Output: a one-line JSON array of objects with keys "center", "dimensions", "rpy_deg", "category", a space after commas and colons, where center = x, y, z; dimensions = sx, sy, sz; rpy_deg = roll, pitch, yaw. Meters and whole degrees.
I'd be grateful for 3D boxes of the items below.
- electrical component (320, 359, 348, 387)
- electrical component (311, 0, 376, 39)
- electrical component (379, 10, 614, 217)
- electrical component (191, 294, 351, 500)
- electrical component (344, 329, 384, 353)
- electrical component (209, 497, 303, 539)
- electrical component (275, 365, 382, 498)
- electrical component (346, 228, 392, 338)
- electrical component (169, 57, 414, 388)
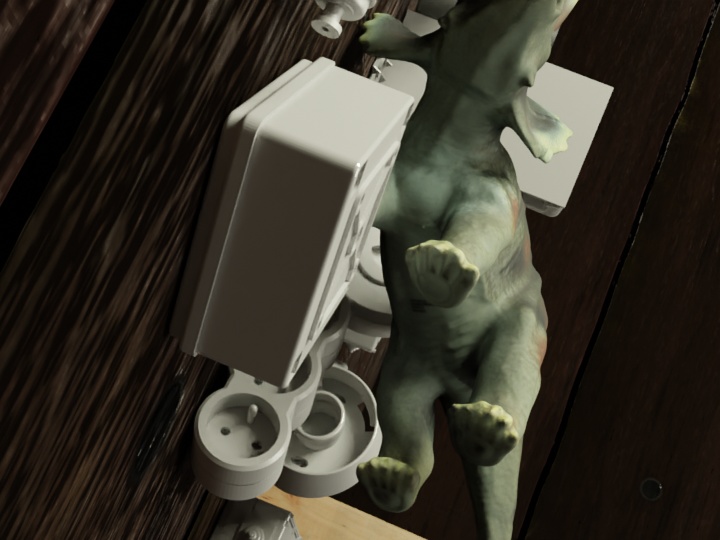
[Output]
[{"center": [-0.044, 0.110, 0.919], "dimensions": [0.077, 0.043, 0.079], "rpy_deg": [37, 75, -85], "category": "electrical component"}, {"center": [0.002, -0.126, 0.418], "dimensions": [0.040, 0.040, 0.078], "rpy_deg": [92, 21, -75], "category": "electrical component"}, {"center": [0.087, -0.107, 0.755], "dimensions": [0.062, 0.150, 0.089], "rpy_deg": [45, 68, -83], "category": "electrical component"}, {"center": [-0.053, 0.073, 0.625], "dimensions": [0.073, 0.052, 0.138], "rpy_deg": [107, 8, -52], "category": "electrical component"}, {"center": [0.000, 0.022, 0.904], "dimensions": [0.061, 0.061, 0.096], "rpy_deg": [-47, 159, -75], "category": "electrical component"}, {"center": [-0.089, 0.219, 0.858], "dimensions": [0.096, 0.061, 0.061], "rpy_deg": [85, 27, -62], "category": "electrical component"}, {"center": [-0.032, 0.122, 0.821], "dimensions": [0.064, 0.099, 0.099], "rpy_deg": [91, 21, -60], "category": "electrical component"}, {"center": [0.017, -0.006, 0.733], "dimensions": [0.060, 0.108, 0.108], "rpy_deg": [116, -1, -69], "category": "electrical component"}, {"center": [-0.027, -0.024, 0.462], "dimensions": [0.108, 0.056, 0.108], "rpy_deg": [-58, 169, -63], "category": "electrical component"}]
